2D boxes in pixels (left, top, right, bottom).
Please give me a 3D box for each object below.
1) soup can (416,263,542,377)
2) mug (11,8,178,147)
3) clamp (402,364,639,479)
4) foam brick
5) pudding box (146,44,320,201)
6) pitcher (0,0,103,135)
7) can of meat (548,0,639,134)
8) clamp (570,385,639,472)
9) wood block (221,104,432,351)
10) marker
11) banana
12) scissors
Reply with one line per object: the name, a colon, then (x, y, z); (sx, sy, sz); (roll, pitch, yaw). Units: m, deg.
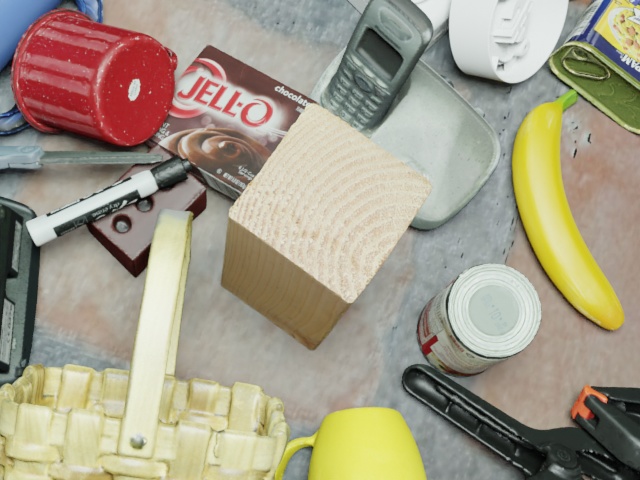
soup can: (0.112, 0.059, 0.764); (0.068, 0.102, 0.068); (1, 76, -6)
mug: (-0.152, -0.119, 0.776); (0.082, 0.093, 0.117); (18, 33, 32)
clamp: (0.159, 0.168, 0.740); (0.210, 0.036, 0.164); (19, 30, -10)
foam brick: (-0.128, -0.021, 0.785); (0.053, 0.051, 0.078); (42, 76, 5)
pudding box: (-0.066, -0.084, 0.797); (0.114, 0.039, 0.090); (31, 75, 22)
pitcher: (-0.232, -0.207, 0.789); (0.145, 0.149, 0.242); (33, 72, 18)
can of meat: (0.247, -0.150, 0.849); (0.102, 0.057, 0.084); (36, 73, -4)
clamp: (0.266, 0.156, 0.764); (0.171, 0.120, 0.039); (16, 115, 2)
wood block: (-0.004, 0.001, 0.712); (0.091, 0.206, 0.090); (35, 76, 3)
marker: (-0.146, -0.029, 0.748); (0.121, 0.020, 0.020); (-25, 80, -10)
banana: (0.187, -0.025, 0.826); (0.069, 0.037, 0.198); (-6, 77, -6)
scissors: (-0.222, -0.052, 0.752); (0.202, 0.096, 0.016); (8, 118, 17)
